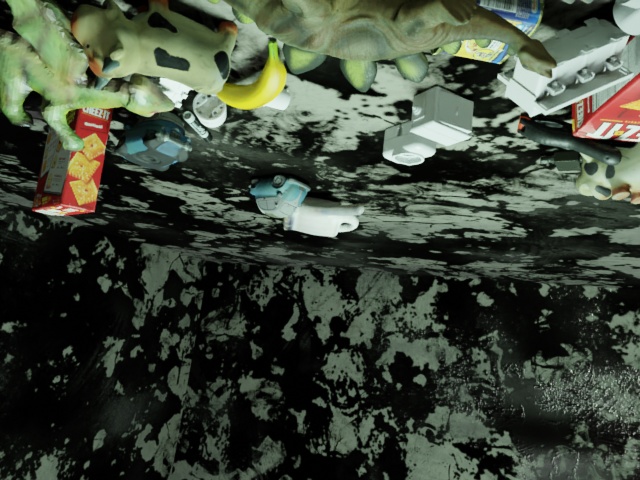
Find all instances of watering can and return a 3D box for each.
[{"bbox_3d":[0.004,-0.073,1.448,0.224,0.105,0.344,9,-10,-4],"label":"watering can"}]

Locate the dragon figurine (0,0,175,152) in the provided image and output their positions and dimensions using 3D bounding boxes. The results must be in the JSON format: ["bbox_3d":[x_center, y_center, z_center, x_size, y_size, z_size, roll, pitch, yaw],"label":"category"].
[{"bbox_3d":[-0.402,-0.269,0.714,0.408,0.125,0.239,29,-36,-17],"label":"dragon figurine"}]
